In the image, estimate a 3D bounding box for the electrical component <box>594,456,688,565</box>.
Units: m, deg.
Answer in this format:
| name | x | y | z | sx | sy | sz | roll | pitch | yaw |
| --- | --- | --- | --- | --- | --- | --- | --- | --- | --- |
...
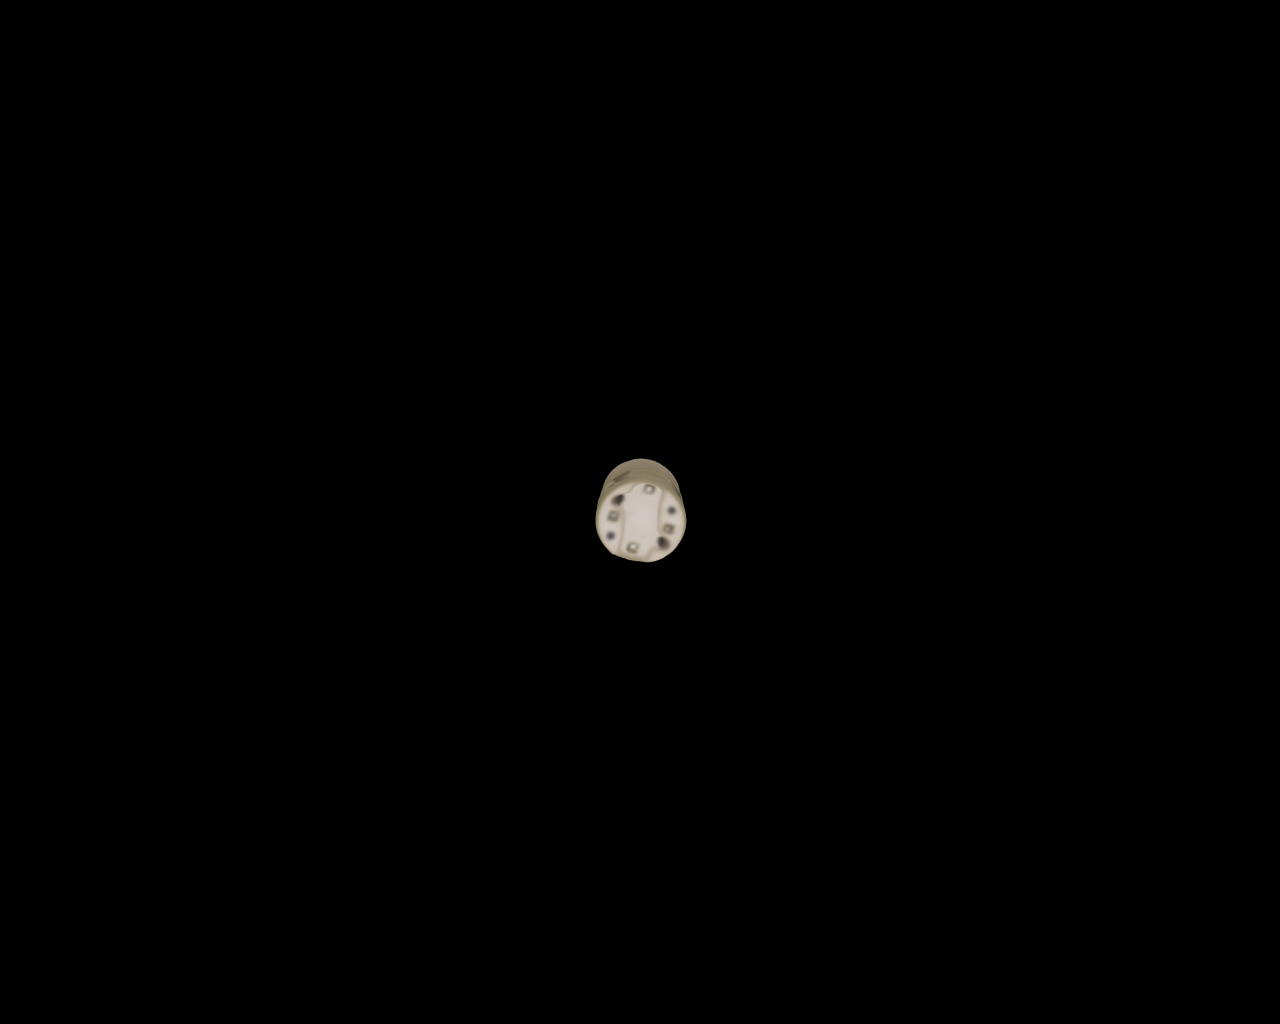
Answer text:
| name | x | y | z | sx | sy | sz | roll | pitch | yaw |
| --- | --- | --- | --- | --- | --- | --- | --- | --- | --- |
| electrical component | 0.001 | -0.003 | 0.650 | 0.055 | 0.055 | 0.047 | 0 | 24 | 0 |
